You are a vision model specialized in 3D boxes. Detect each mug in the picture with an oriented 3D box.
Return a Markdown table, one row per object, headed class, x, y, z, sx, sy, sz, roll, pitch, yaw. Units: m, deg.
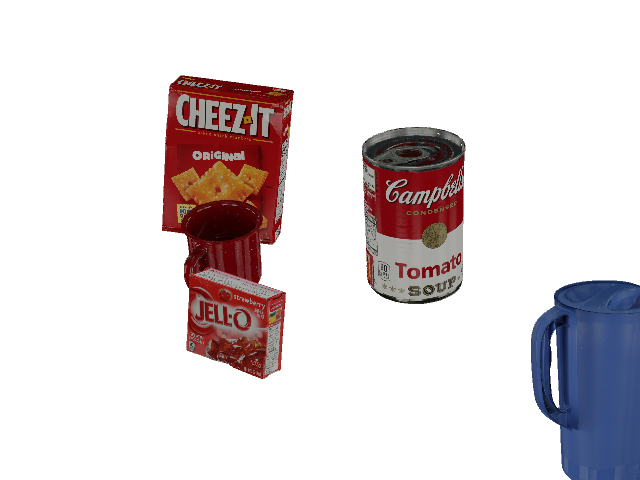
| class | x | y | z | sx | sy | sz | roll | pitch | yaw |
| --- | --- | --- | --- | --- | --- | --- | --- | --- | --- |
| mug | -0.116 | 0.017 | 1.219 | 0.093 | 0.081 | 0.117 | 15 | 37 | 24 |

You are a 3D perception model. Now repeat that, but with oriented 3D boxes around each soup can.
| class | x | y | z | sx | sy | sz | roll | pitch | yaw |
| --- | --- | --- | --- | --- | --- | --- | --- | --- | --- |
| soup can | 0.063 | -0.017 | 0.720 | 0.068 | 0.102 | 0.068 | -3 | 27 | 1 |

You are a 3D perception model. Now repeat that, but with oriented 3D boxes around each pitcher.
| class | x | y | z | sx | sy | sz | roll | pitch | yaw |
| --- | --- | --- | --- | --- | --- | --- | --- | --- | --- |
| pitcher | 0.343 | 0.178 | 1.306 | 0.149 | 0.243 | 0.144 | 4 | 15 | 22 |

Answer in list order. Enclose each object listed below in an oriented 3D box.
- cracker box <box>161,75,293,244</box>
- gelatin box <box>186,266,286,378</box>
| class | x | y | z | sx | sy | sz | roll | pitch | yaw |
| --- | --- | --- | --- | --- | --- | --- | --- | --- | --- |
| cracker box | -0.131 | -0.109 | 1.485 | 0.164 | 0.214 | 0.072 | 8 | 22 | 5 |
| gelatin box | -0.074 | 0.070 | 0.919 | 0.089 | 0.073 | 0.030 | 16 | 22 | 31 |
